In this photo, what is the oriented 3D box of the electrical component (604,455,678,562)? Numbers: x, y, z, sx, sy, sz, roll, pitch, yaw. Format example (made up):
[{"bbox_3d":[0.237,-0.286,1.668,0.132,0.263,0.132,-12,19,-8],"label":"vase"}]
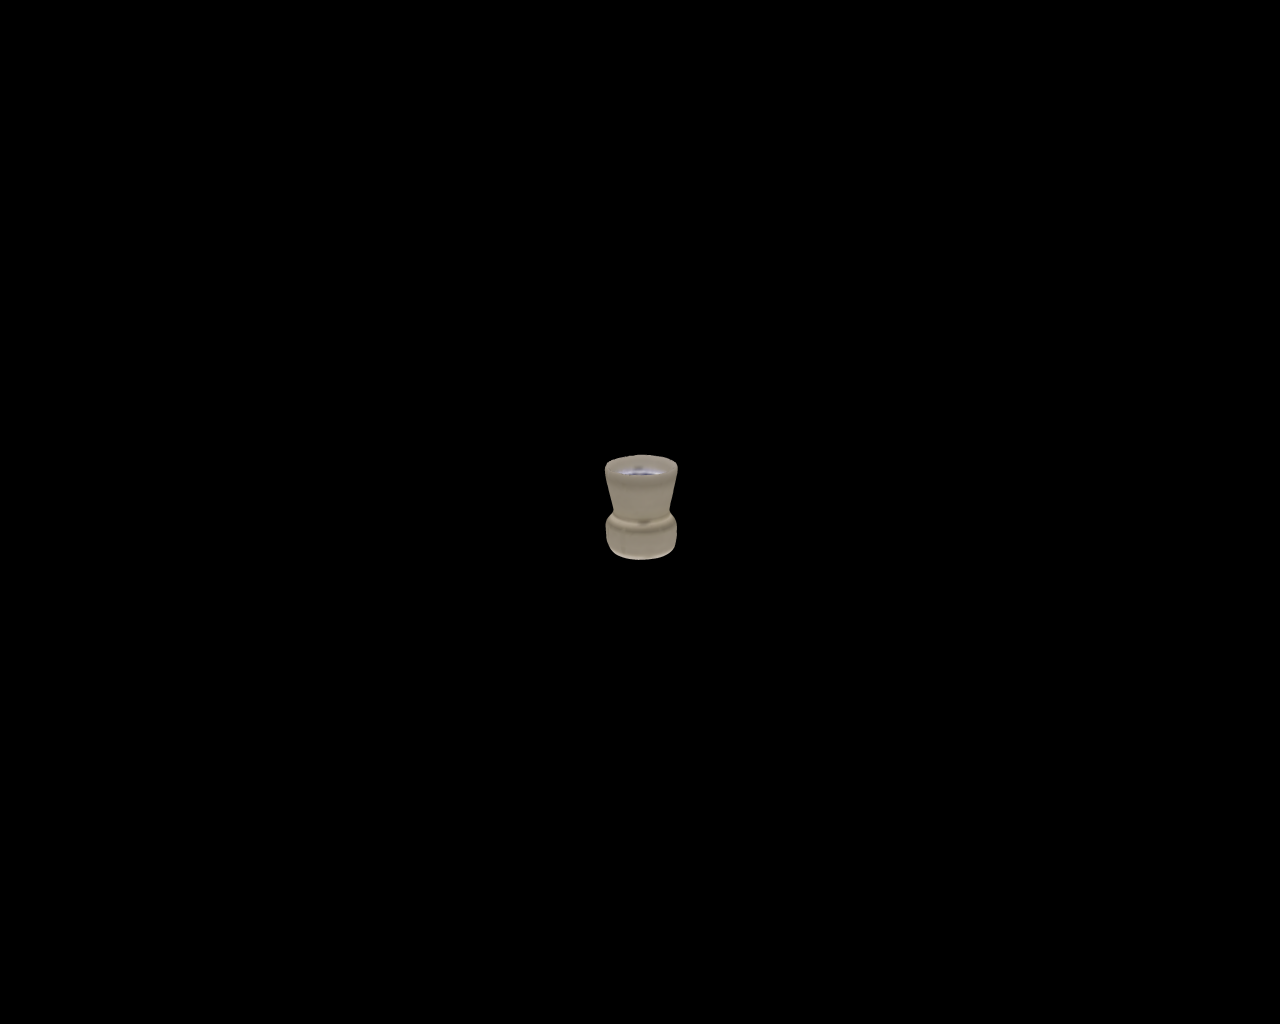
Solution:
[{"bbox_3d":[0.001,-0.003,0.650,0.045,0.055,0.045,0,19,0],"label":"electrical component"}]
